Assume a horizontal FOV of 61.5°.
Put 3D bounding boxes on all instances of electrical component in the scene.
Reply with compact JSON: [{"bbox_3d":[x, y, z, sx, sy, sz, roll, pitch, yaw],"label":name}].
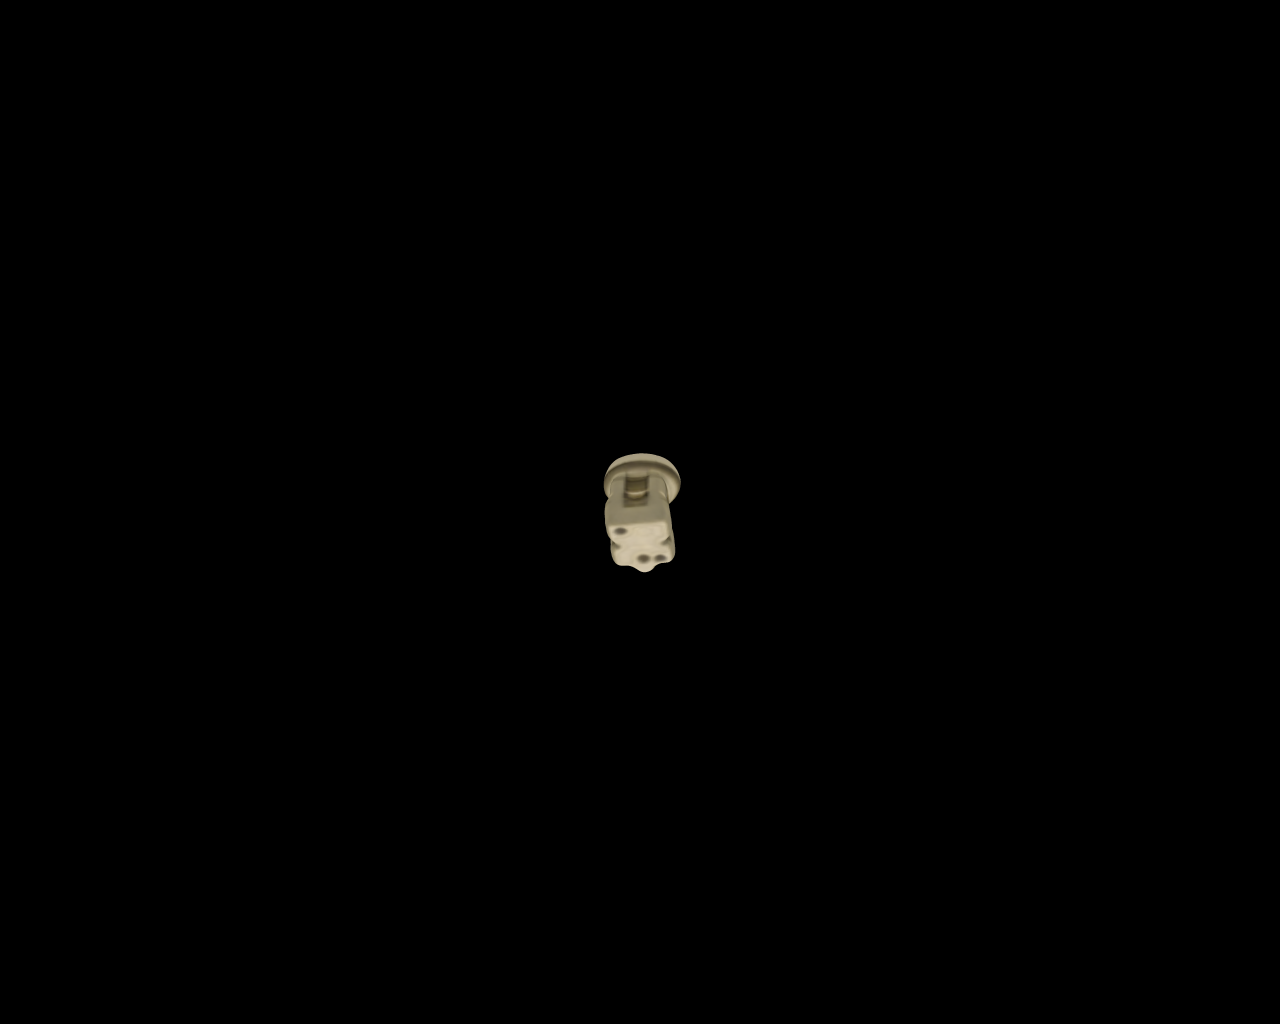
[{"bbox_3d":[0.001,-0.003,0.650,0.048,0.055,0.066,-3,-37,4],"label":"electrical component"}]
